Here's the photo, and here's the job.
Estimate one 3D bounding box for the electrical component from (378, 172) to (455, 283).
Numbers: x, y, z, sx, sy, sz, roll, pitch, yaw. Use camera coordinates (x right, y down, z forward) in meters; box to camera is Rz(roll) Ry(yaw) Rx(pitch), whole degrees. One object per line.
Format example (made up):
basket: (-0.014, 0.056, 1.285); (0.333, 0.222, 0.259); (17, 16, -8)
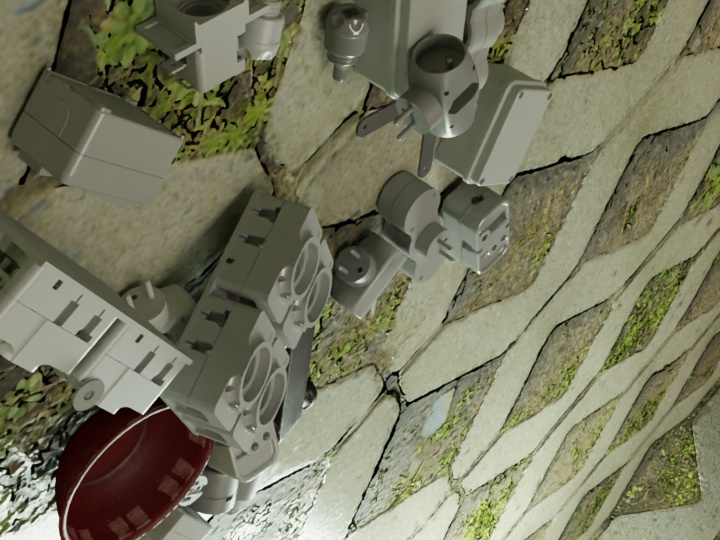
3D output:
electrical component: (0.066, -0.033, 1.083); (0.052, 0.074, 0.138); (-44, 150, -18)

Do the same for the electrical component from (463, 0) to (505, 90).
electrical component: (0.103, -0.220, 0.957); (0.074, 0.052, 0.138); (-27, 141, -41)

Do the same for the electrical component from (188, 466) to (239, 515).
electrical component: (-0.144, 0.202, 1.047); (0.055, 0.055, 0.047); (-16, 130, -49)

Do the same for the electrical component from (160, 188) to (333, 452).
electrical component: (-0.085, 0.044, 0.882); (0.105, 0.060, 0.186); (72, 39, -62)

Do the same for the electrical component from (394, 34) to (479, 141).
electrical component: (0.056, -0.136, 0.863); (0.079, 0.043, 0.077); (-44, 150, -17)

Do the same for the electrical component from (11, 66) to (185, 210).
electrical component: (-0.166, -0.080, 0.696); (0.061, 0.062, 0.096); (-59, 151, 10)

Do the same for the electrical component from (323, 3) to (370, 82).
electrical component: (-0.012, -0.177, 0.850); (0.035, 0.035, 0.061); (-30, 146, -37)

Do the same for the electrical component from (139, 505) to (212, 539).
electrical component: (-0.194, 0.257, 1.037); (0.076, 0.047, 0.065); (-50, 151, -8)

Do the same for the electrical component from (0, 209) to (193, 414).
electrical component: (-0.204, 0.026, 0.709); (0.060, 0.105, 0.186); (-50, 151, -6)

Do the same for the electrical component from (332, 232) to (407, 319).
electrical component: (0.000, 0.000, 1.050); (0.077, 0.044, 0.079); (-53, 152, -1)

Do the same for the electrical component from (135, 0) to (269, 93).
electrical component: (-0.105, -0.159, 0.725); (0.081, 0.042, 0.063); (-36, 150, -29)

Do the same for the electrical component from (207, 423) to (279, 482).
electrical component: (-0.120, 0.140, 0.991); (0.054, 0.059, 0.095); (-31, 121, -38)

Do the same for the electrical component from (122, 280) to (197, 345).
electrical component: (-0.167, 0.039, 0.844); (0.077, 0.043, 0.079); (-39, 148, -26)

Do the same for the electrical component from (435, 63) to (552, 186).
electrical component: (0.135, -0.145, 1.081); (0.078, 0.057, 0.113); (-10, 129, -52)

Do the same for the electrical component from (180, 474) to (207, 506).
electrical component: (-0.171, 0.192, 1.003); (0.040, 0.046, 0.040); (-37, 147, -29)

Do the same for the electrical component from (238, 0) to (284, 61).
electrical component: (-0.070, -0.181, 0.760); (0.035, 0.035, 0.061); (-20, 135, -46)

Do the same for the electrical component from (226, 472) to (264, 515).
electrical component: (-0.124, 0.214, 1.099); (0.043, 0.043, 0.081); (-13, 132, -50)

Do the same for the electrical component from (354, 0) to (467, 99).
electrical component: (0.042, -0.204, 0.878); (0.078, 0.057, 0.113); (-35, 146, -31)

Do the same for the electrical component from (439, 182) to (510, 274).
electrical component: (0.123, -0.049, 1.164); (0.054, 0.059, 0.095); (-42, 149, -21)
